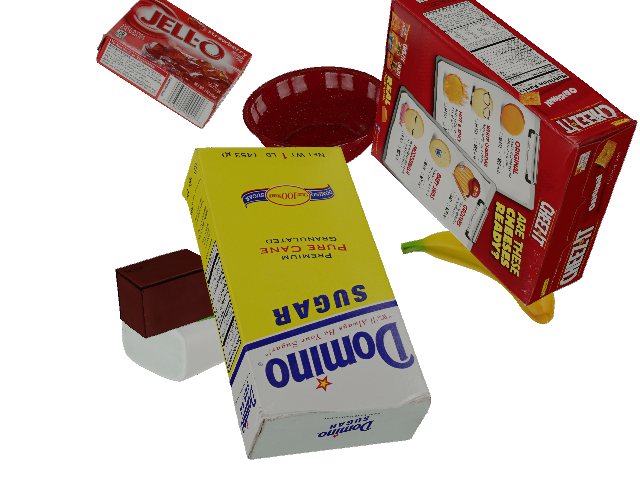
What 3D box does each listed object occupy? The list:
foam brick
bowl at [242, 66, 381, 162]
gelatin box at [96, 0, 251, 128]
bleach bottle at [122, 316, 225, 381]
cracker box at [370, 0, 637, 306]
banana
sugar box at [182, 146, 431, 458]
[{"bbox_3d":[-0.140,0.047,0.975,0.078,0.051,0.053,-17,27,-32],"label":"foam brick"},{"bbox_3d":[-0.001,-0.124,1.153,0.162,0.055,0.162,-4,39,3],"label":"bowl"},{"bbox_3d":[-0.101,-0.129,0.746,0.089,0.030,0.073,33,40,-6],"label":"gelatin box"},{"bbox_3d":[-0.093,0.080,1.189,0.103,0.068,0.250,20,26,35],"label":"bleach bottle"},{"bbox_3d":[0.134,-0.081,0.848,0.072,0.164,0.214,-23,51,-27],"label":"cracker box"},{"bbox_3d":[0.168,0.029,1.047,0.069,0.037,0.198,-37,37,-22],"label":"banana"},{"bbox_3d":[-0.012,0.026,0.577,0.093,0.176,0.048,-4,-39,-21],"label":"sugar box"}]
